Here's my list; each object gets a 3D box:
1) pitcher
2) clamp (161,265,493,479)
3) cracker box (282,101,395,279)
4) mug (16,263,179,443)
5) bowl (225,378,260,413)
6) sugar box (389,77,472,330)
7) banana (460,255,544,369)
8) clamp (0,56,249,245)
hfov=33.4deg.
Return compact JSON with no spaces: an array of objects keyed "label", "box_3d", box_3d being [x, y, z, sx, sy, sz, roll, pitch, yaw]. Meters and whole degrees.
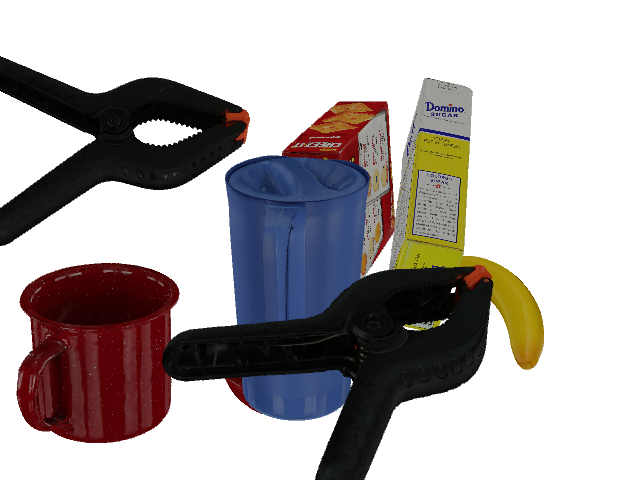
[{"label":"pitcher","box_3d":[-0.025,0.050,1.014,0.149,0.243,0.145,-16,28,-34]},{"label":"clamp","box_3d":[0.026,0.060,0.500,0.171,0.039,0.120,-20,47,-26]},{"label":"cracker box","box_3d":[0.024,-0.051,1.184,0.072,0.164,0.213,2,21,18]},{"label":"mug","box_3d":[-0.137,0.073,0.637,0.093,0.081,0.117,11,24,22]},{"label":"bowl","box_3d":[-0.051,0.173,1.335,0.162,0.055,0.162,3,22,-2]},{"label":"sugar box","box_3d":[0.082,-0.029,0.790,0.048,0.176,0.093,13,-42,1]},{"label":"banana","box_3d":[0.185,0.065,1.111,0.069,0.037,0.198,-34,38,-7]},{"label":"clamp","box_3d":[-0.156,-0.068,0.780,0.209,0.164,0.036,0,-30,-11]}]
